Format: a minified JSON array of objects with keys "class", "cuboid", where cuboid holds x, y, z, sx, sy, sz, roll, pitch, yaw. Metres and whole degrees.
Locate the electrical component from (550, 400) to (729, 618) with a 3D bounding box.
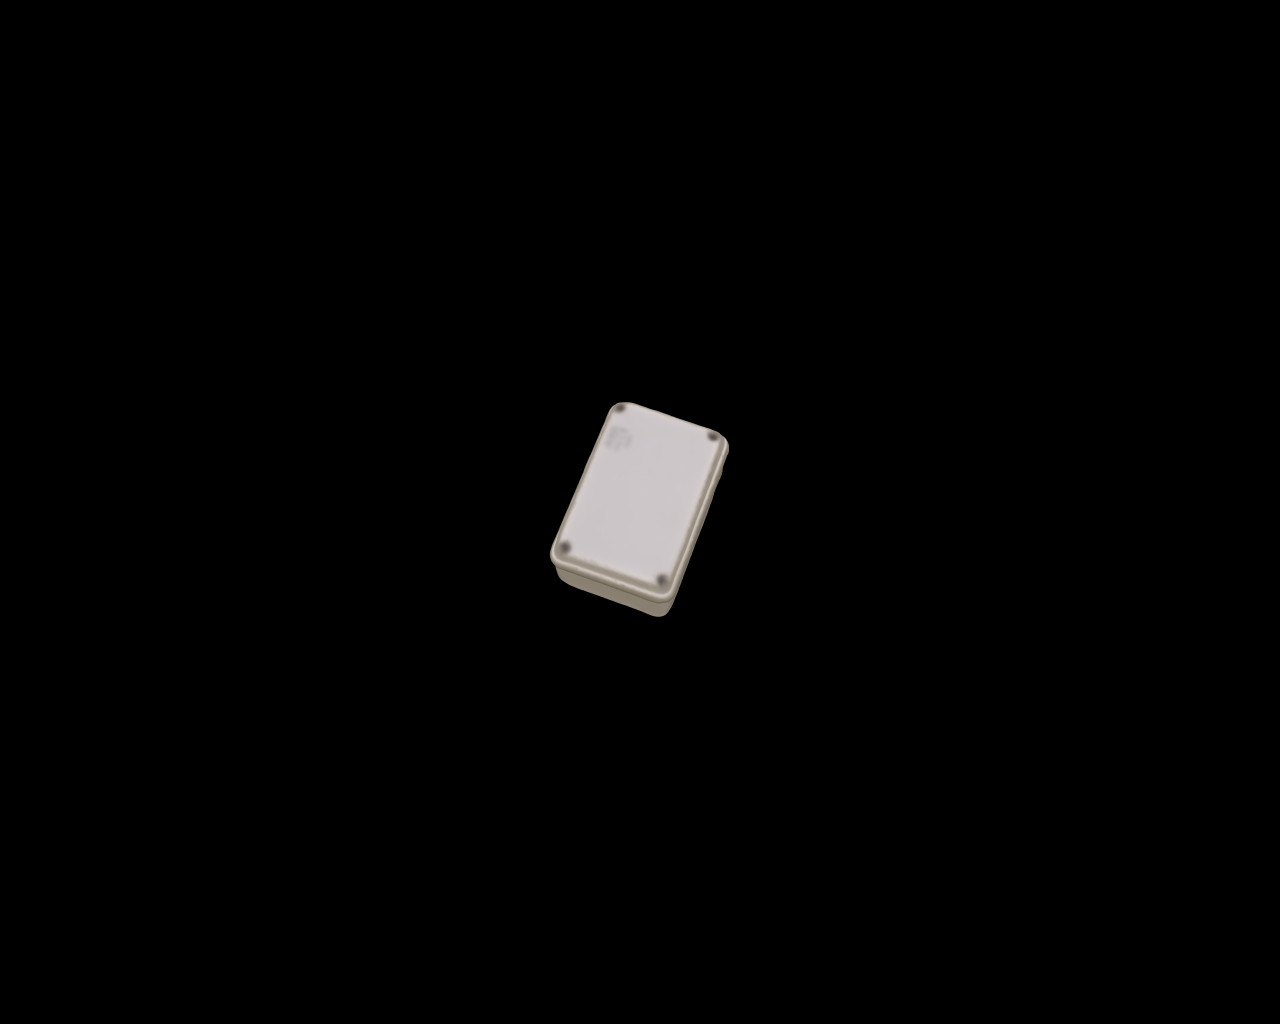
[{"class":"electrical component","cuboid":[0.001,-0.003,0.650,0.078,0.113,0.057,19,-19,7]}]
